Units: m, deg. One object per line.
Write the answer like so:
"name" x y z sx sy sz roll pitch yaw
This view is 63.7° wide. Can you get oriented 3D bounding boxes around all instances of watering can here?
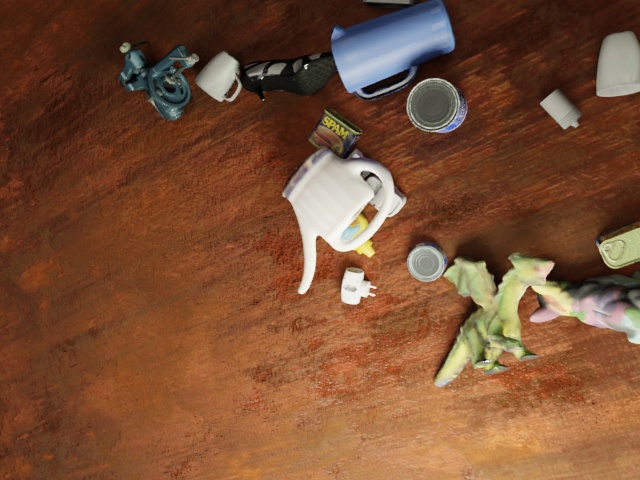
"watering can" 0.003 -0.057 1.140 0.344 0.225 0.104 -47 -10 18

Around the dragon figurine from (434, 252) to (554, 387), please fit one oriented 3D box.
"dragon figurine" 0.333 0.153 1.095 0.122 0.247 0.403 5 -29 -30
